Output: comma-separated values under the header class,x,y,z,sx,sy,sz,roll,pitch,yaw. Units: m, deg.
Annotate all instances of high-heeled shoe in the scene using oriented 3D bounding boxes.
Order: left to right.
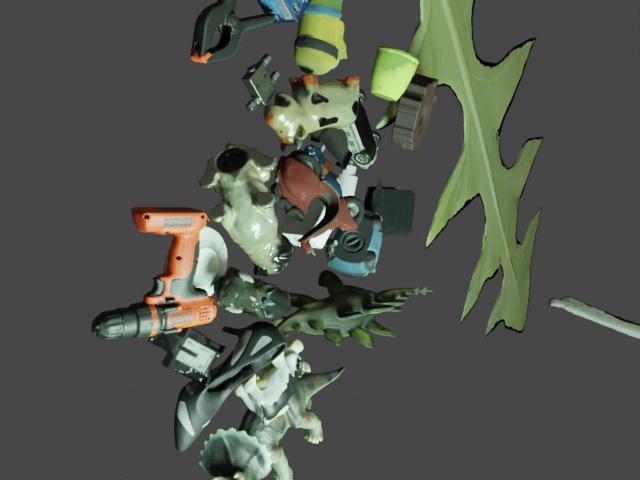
class,x,y,z,sx,sy,sz,roll,pitch,yaw
high-heeled shoe,-0.147,0.250,0.896,0.086,0.145,0.248,34,72,-52

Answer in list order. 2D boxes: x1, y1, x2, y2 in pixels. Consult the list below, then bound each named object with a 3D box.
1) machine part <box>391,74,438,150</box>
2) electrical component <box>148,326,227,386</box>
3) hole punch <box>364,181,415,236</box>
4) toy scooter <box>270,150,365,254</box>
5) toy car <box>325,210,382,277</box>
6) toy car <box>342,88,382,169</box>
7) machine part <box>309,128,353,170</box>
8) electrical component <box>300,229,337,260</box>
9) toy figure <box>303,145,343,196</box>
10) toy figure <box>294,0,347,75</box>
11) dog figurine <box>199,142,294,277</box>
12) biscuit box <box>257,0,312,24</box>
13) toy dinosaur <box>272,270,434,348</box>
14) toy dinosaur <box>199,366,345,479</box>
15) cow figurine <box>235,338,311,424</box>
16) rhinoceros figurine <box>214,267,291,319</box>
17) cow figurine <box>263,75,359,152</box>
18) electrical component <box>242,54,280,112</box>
class,x,y,z,sx,sy,sz,roll,pitch,yaw
machine part,0.221,-0.295,1.250,0.179,0.056,0.179,-57,159,-37
electrical component,-0.217,0.175,0.851,0.119,0.048,0.075,30,71,-20
hole punch,0.149,-0.071,1.260,0.116,0.092,0.142,2,104,-24
toy scooter,-0.019,-0.058,0.930,0.184,0.075,0.135,41,73,-11
toy car,0.079,0.015,1.177,0.102,0.109,0.161,78,27,-63
toy car,0.076,-0.235,1.117,0.073,0.056,0.201,-63,144,-28
machine part,0.021,-0.201,1.064,0.138,0.039,0.084,53,53,-39
electrical component,-0.003,-0.004,1.093,0.102,0.045,0.078,23,84,-55
toy figure,-0.001,-0.122,1.048,0.064,0.058,0.154,-56,135,-34
toy figure,-0.004,-0.382,0.938,0.089,0.082,0.180,-11,115,-40
dog figurine,-0.111,-0.048,0.889,0.190,0.121,0.172,72,14,-58
biscuit box,-0.086,-0.432,0.824,0.063,0.059,0.202,-61,142,-20
toy dinosaur,0.064,0.142,1.104,0.471,0.199,0.105,-18,119,-48
toy dinosaur,-0.086,0.348,1.046,0.405,0.131,0.191,-54,140,-37
cow figurine,-0.071,0.257,0.998,0.098,0.068,0.167,52,46,2
rhinoceros figurine,-0.117,0.099,0.915,0.073,0.112,0.190,-66,151,-6
cow figurine,-0.015,-0.228,0.962,0.195,0.086,0.127,-13,101,-35
electrical component,-0.102,-0.259,0.893,0.094,0.021,0.063,-58,140,-23
